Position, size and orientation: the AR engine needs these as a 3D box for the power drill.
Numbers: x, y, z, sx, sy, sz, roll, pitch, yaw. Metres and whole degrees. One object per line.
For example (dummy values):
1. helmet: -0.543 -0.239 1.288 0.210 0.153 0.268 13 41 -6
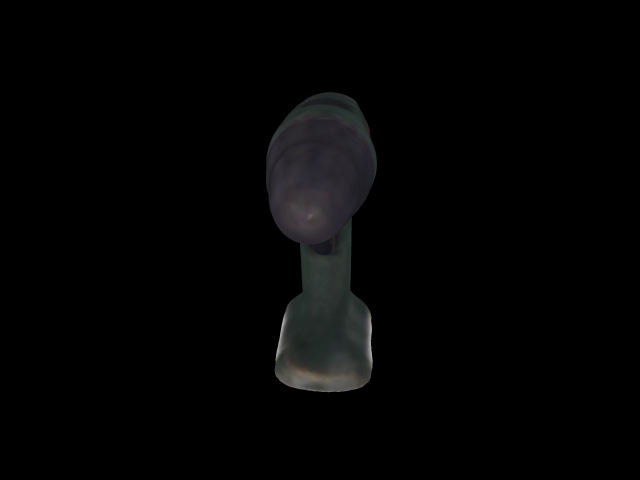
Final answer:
1. power drill: 0.004 0.001 0.400 0.075 0.208 0.229 1 34 2
